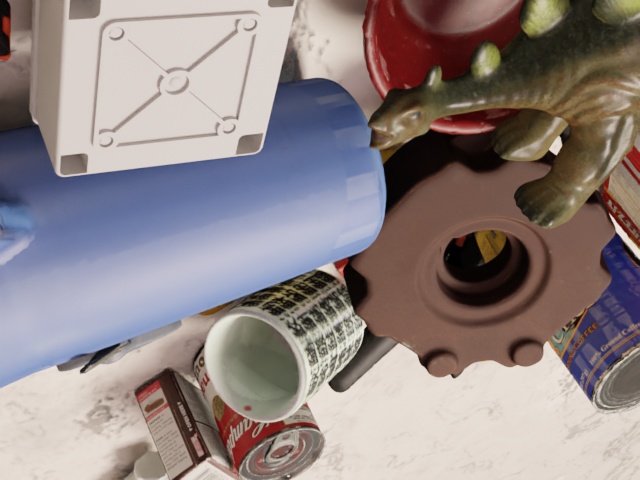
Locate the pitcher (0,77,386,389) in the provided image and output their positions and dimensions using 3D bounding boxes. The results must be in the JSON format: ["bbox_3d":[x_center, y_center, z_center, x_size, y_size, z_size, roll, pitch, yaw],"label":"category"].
[{"bbox_3d":[-0.094,-0.012,0.603,0.242,0.149,0.145,-16,124,-23],"label":"pitcher"}]

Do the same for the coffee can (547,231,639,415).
[{"bbox_3d":[0.226,0.055,0.867,0.102,0.140,0.103,-18,141,-16],"label":"coffee can"}]

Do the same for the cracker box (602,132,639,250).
[{"bbox_3d":[0.294,-0.070,0.773,0.164,0.072,0.213,-34,164,6],"label":"cracker box"}]

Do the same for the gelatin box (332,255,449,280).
[{"bbox_3d":[0.053,0.012,0.794,0.073,0.030,0.089,-35,143,4],"label":"gelatin box"}]

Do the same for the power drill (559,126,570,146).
[{"bbox_3d":[0.234,-0.143,0.717,0.187,0.057,0.184,-32,149,0],"label":"power drill"}]

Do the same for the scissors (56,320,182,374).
[{"bbox_3d":[-0.143,0.072,0.656,0.096,0.016,0.201,-19,-179,12],"label":"scissors"}]

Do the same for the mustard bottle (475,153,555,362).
[{"bbox_3d":[0.150,0.028,0.821,0.058,0.096,0.192,-12,139,-25],"label":"mustard bottle"}]

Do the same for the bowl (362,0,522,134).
[{"bbox_3d":[0.094,-0.140,0.601,0.162,0.055,0.162,-10,134,-11],"label":"bowl"}]

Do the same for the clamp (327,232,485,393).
[{"bbox_3d":[0.084,0.050,0.798,0.120,0.039,0.172,0,132,-35],"label":"clamp"}]

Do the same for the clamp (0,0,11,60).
[{"bbox_3d":[-0.222,-0.110,0.436,0.165,0.036,0.209,-5,171,30],"label":"clamp"}]

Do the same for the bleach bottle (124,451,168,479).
[{"bbox_3d":[-0.143,0.269,0.929,0.102,0.068,0.251,-16,138,-18],"label":"bleach bottle"}]

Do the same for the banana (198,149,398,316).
[{"bbox_3d":[-0.007,-0.011,0.721,0.198,0.037,0.069,-29,142,-2],"label":"banana"}]

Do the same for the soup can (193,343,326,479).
[{"bbox_3d":[-0.047,0.122,0.791,0.068,0.102,0.068,-18,141,-16],"label":"soup can"}]

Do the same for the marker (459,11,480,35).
[{"bbox_3d":[0.103,-0.158,0.643,0.020,0.020,0.121,6,130,-38],"label":"marker"}]

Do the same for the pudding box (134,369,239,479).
[{"bbox_3d":[-0.086,0.160,0.819,0.039,0.090,0.113,-35,142,3],"label":"pudding box"}]
